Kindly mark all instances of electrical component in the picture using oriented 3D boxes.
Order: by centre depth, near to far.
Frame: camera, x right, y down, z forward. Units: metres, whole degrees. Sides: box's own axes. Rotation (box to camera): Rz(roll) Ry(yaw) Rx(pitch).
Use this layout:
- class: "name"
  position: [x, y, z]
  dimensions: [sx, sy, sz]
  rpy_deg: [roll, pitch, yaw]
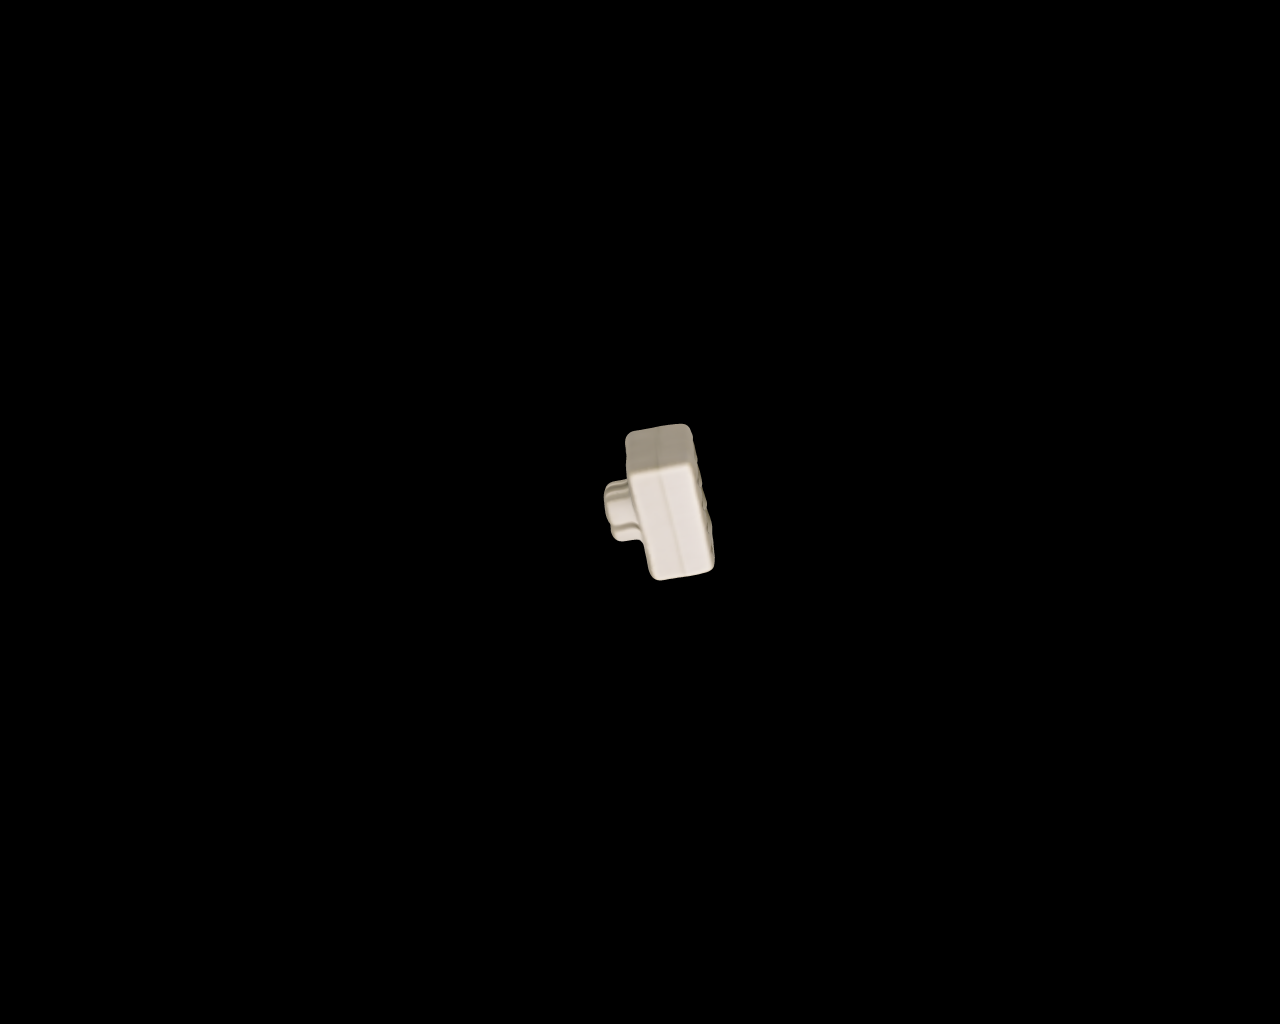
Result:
- class: "electrical component"
  position: [0.001, -0.003, 0.650]
  dimensions: [0.076, 0.083, 0.047]
  rpy_deg: [-9, 36, 7]
